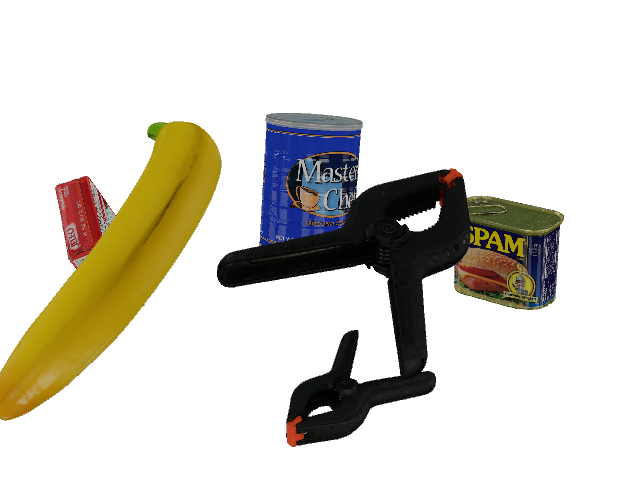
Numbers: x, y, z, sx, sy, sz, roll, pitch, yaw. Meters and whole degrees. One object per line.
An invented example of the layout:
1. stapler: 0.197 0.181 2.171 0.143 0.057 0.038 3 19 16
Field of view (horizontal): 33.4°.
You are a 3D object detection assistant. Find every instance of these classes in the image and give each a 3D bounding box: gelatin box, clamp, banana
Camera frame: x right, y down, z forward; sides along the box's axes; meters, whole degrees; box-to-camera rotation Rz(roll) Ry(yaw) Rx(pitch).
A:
1. gelatin box: -0.169 0.005 0.817 0.030 0.073 0.089 -22 -36 2
2. clamp: 0.021 0.152 1.104 0.171 0.039 0.120 -22 34 -32
3. banana: -0.092 0.003 0.519 0.037 0.197 0.070 41 -42 -19
4. clamp: 0.053 0.012 0.768 0.165 0.036 0.209 32 47 29

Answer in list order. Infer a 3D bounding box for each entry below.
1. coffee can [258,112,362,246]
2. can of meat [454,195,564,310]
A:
1. coffee can: -0.011 -0.061 1.139 0.103 0.140 0.103 4 12 -1
2. can of meat: 0.174 0.012 1.003 0.102 0.084 0.057 16 29 36
